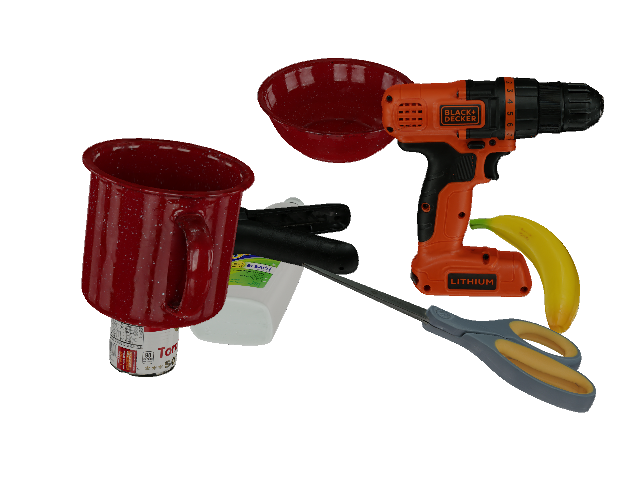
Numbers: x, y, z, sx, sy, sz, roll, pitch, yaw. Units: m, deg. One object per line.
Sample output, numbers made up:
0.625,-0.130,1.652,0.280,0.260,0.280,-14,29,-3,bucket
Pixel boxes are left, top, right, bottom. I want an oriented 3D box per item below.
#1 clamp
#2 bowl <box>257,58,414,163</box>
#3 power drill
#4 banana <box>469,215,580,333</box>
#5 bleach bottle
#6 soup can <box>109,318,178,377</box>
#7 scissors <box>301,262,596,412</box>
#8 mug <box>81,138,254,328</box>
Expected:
-0.067,-0.006,0.870,0.210,0.036,0.164,1,13,-8,clamp
0.017,-0.124,1.071,0.162,0.055,0.162,0,35,-1,bowl
0.146,-0.047,0.917,0.184,0.188,0.057,1,16,9,power drill
0.229,0.025,1.119,0.069,0.037,0.198,-29,38,-1,banana
-0.070,0.023,1.257,0.103,0.068,0.250,4,33,13,bleach bottle
-0.170,0.073,1.039,0.068,0.102,0.068,6,21,-3,soup can
0.092,0.052,0.707,0.202,0.016,0.096,29,23,18,scissors
-0.082,0.001,0.578,0.093,0.081,0.117,-1,23,-28,mug
